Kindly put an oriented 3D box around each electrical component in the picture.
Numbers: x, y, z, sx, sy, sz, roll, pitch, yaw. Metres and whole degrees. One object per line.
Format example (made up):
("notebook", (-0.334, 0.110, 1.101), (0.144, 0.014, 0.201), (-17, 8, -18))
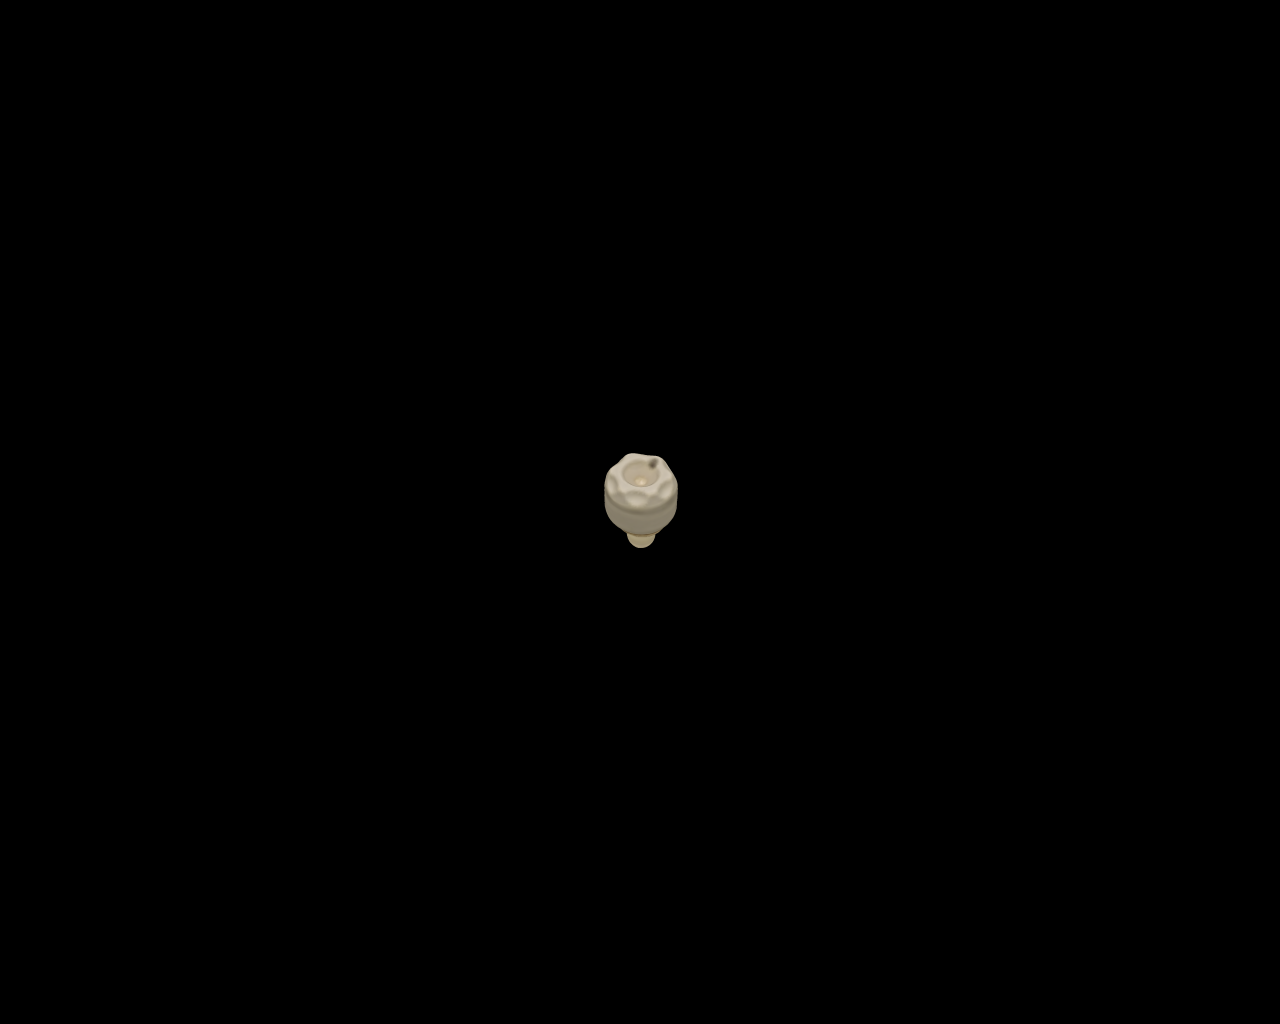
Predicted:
("electrical component", (0.001, -0.003, 0.650), (0.043, 0.043, 0.062), (0, -44, 0))
